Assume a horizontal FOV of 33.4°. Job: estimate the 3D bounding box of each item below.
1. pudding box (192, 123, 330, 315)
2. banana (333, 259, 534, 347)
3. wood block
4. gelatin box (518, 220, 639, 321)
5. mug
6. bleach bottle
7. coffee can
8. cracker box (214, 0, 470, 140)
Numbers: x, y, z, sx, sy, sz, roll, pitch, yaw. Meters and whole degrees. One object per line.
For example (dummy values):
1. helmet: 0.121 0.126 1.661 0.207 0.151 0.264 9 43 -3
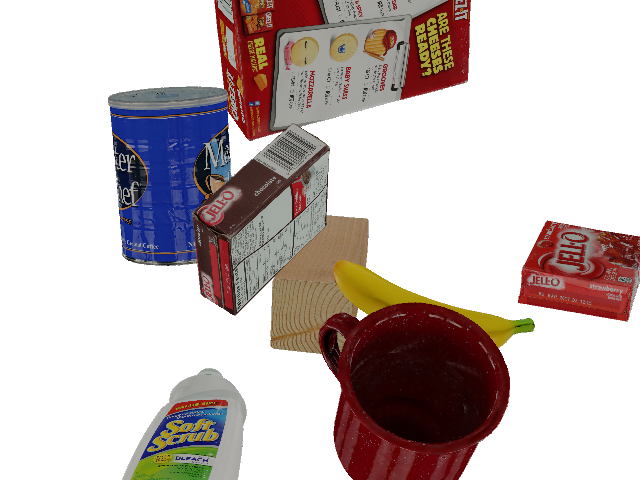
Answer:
1. pudding box: -0.040 -0.014 0.756 0.039 0.090 0.113 33 57 22
2. banana: 0.084 0.061 0.943 0.198 0.037 0.069 19 15 26
3. wood block: 0.003 0.047 1.270 0.091 0.090 0.206 6 23 5
4. gelatin box: 0.182 0.019 0.734 0.073 0.030 0.089 11 26 20
5. mug: 0.042 0.088 0.605 0.117 0.081 0.093 38 57 20
6. bleach bottle: -0.122 0.189 0.960 0.102 0.068 0.251 -1 22 1
7. coffee can: -0.128 -0.059 0.934 0.103 0.140 0.103 -2 15 0
8. cracker box: 0.019 -0.193 0.907 0.213 0.164 0.072 -18 40 -16
